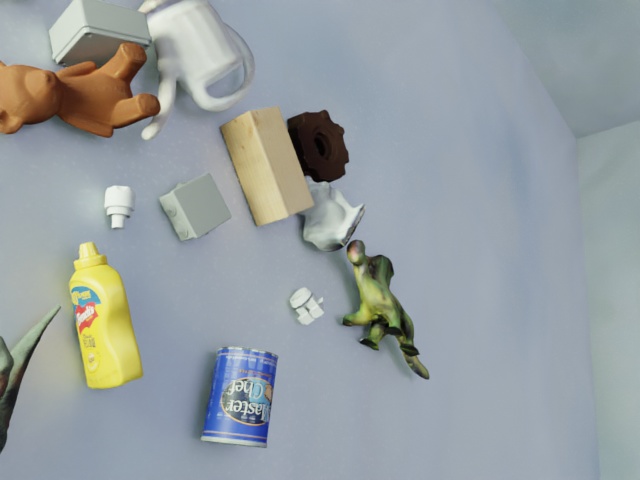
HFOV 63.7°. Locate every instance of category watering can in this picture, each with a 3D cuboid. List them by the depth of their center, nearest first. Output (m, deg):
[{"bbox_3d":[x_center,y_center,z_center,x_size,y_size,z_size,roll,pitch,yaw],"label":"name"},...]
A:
[{"bbox_3d":[-0.231,-0.317,0.889,0.222,0.103,0.355,58,37,-16],"label":"watering can"}]

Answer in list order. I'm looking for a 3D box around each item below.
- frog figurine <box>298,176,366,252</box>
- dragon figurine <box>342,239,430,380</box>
[{"bbox_3d":[0.003,-0.055,1.100,0.160,0.121,0.139,29,73,6],"label":"frog figurine"},{"bbox_3d":[0.164,0.142,1.207,0.403,0.121,0.249,48,38,-39],"label":"dragon figurine"}]
